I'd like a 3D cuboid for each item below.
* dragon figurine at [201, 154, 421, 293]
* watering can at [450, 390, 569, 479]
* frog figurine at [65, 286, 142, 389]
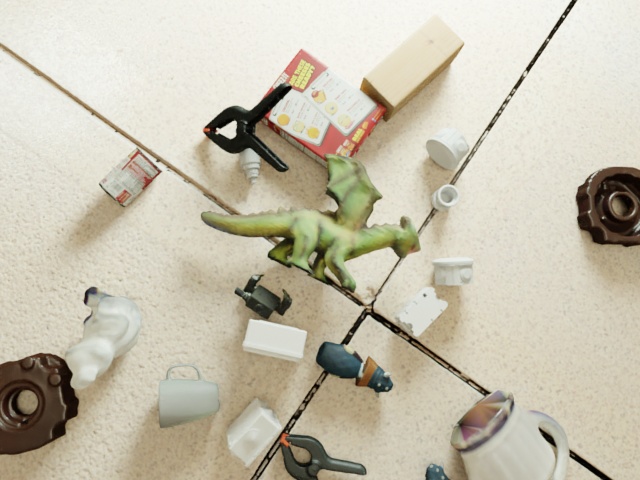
[{"bbox_3d":[0.003,-0.050,0.984,0.410,0.244,0.122,27,-6,-2],"label":"dragon figurine"},{"bbox_3d":[0.321,0.429,0.936,0.352,0.225,0.102,-35,-3,-26],"label":"watering can"},{"bbox_3d":[-0.375,0.179,0.904,0.122,0.135,0.163,20,28,-31],"label":"frog figurine"}]
